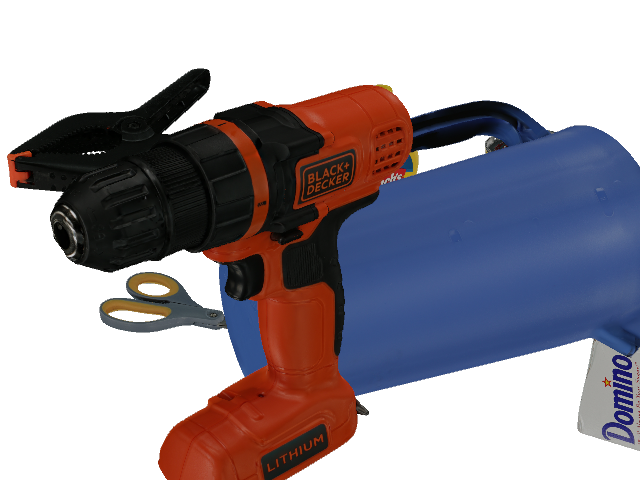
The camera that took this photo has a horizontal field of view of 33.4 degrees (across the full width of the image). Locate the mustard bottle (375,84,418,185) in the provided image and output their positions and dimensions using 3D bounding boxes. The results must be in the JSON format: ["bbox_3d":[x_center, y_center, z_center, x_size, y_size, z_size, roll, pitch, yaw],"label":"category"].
[{"bbox_3d":[0.052,-0.066,1.101,0.096,0.192,0.058,0,25,-16],"label":"mustard bottle"}]

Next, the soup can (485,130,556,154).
[{"bbox_3d":[0.173,-0.034,0.893,0.068,0.102,0.068,-5,25,2],"label":"soup can"}]

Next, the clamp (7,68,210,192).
[{"bbox_3d":[-0.138,-0.073,0.842,0.209,0.036,0.165,-21,43,-30],"label":"clamp"}]

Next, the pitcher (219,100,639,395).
[{"bbox_3d":[0.065,0.010,0.637,0.242,0.145,0.149,-14,20,-19],"label":"pitcher"}]

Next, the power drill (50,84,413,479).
[{"bbox_3d":[-0.035,0.030,0.487,0.184,0.188,0.057,-21,39,-38],"label":"power drill"}]

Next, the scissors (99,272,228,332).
[{"bbox_3d":[-0.110,0.064,1.032,0.201,0.016,0.096,3,33,-3],"label":"scissors"}]

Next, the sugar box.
[{"bbox_3d":[0.304,0.136,0.866,0.176,0.093,0.048,13,25,20],"label":"sugar box"}]
